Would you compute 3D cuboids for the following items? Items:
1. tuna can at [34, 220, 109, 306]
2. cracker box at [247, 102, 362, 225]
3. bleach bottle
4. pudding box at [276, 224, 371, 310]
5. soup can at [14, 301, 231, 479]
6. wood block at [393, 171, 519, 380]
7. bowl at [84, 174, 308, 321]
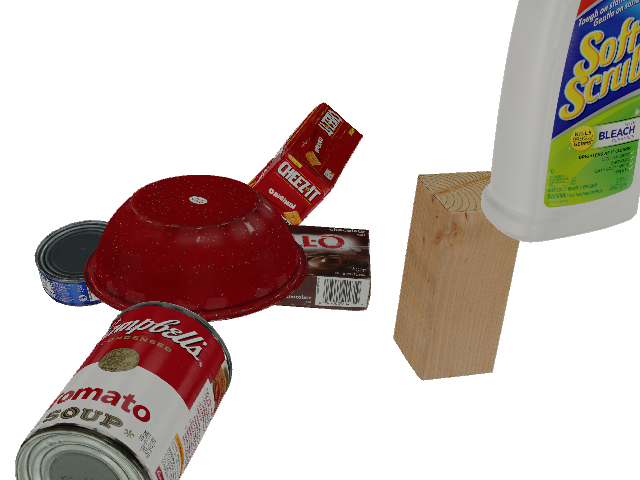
[{"bbox_3d":[-0.214,0.021,0.972,0.086,0.034,0.086,-2,39,2],"label":"tuna can"},{"bbox_3d":[-0.058,-0.042,1.213,0.214,0.072,0.164,-46,8,28],"label":"cracker box"},{"bbox_3d":[0.156,-0.127,0.645,0.102,0.251,0.068,-11,31,-17],"label":"bleach bottle"},{"bbox_3d":[-0.012,0.022,0.949,0.113,0.039,0.090,6,30,-2],"label":"pudding box"},{"bbox_3d":[-0.090,0.084,0.499,0.069,0.068,0.102,0,28,16],"label":"soup can"},{"bbox_3d":[0.146,0.038,1.153,0.090,0.206,0.090,-4,29,-18],"label":"wood block"},{"bbox_3d":[-0.088,-0.005,0.762,0.162,0.055,0.162,1,26,-1],"label":"bowl"}]
